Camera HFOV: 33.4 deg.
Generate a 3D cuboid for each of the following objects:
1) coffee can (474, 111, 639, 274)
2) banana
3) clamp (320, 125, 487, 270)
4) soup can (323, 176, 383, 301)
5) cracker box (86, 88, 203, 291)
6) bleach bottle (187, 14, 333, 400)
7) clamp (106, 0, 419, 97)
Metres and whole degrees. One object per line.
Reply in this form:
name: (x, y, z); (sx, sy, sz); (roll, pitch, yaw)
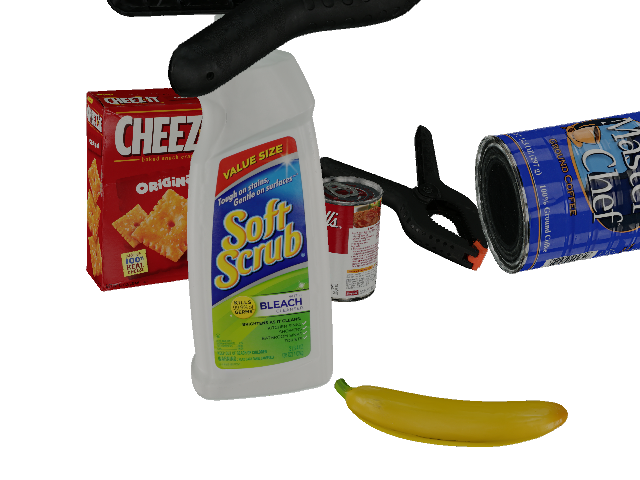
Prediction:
coffee can: (0.197, -0.037, 0.783); (0.140, 0.103, 0.103); (-10, 1, -8)
banana: (0.107, 0.141, 0.879); (0.198, 0.037, 0.069); (8, 29, 5)
clamp: (0.104, -0.045, 1.196); (0.164, 0.210, 0.036); (-15, -37, -27)
soup can: (0.022, -0.002, 1.004); (0.068, 0.102, 0.068); (2, 24, -1)
cracker box: (-0.176, -0.059, 1.199); (0.163, 0.214, 0.072); (-7, 26, -28)
bleach bottle: (-0.048, -0.022, 0.696); (0.102, 0.251, 0.068); (-6, 22, -2)
clamp: (-0.013, -0.115, 0.511); (0.171, 0.039, 0.120); (-15, 44, -8)
